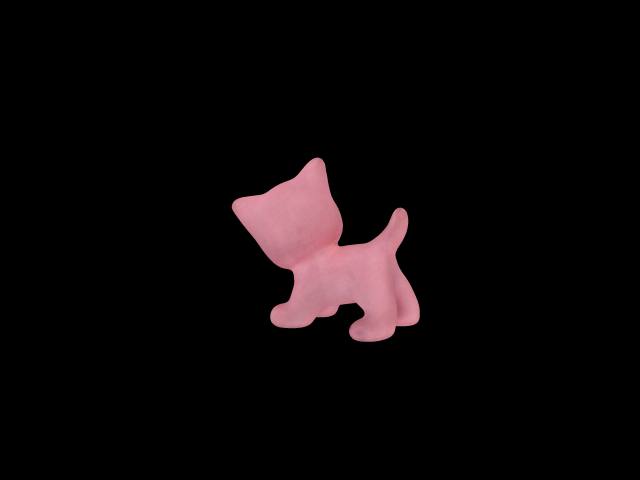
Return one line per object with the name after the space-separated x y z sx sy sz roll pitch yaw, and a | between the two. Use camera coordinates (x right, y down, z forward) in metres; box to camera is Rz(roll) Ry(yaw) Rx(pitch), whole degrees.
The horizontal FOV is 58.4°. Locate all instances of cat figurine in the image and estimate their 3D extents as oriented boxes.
0.004 0.001 0.400 0.127 0.118 0.067 4 8 28 | cat figurine
